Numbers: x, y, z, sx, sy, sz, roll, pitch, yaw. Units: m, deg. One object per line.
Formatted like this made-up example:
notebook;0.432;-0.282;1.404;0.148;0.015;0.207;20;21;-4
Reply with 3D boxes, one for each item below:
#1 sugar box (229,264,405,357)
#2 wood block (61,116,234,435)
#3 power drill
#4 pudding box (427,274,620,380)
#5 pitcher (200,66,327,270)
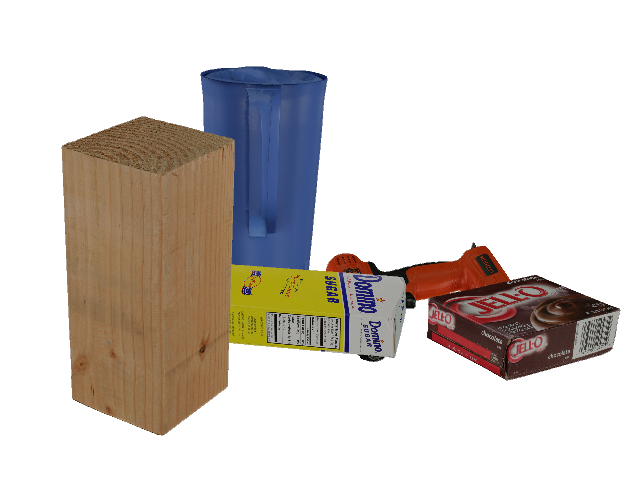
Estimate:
sugar box;-0.014;0.060;0.959;0.176;0.048;0.093;1;22;10
wood block;-0.125;0.025;0.788;0.090;0.206;0.090;17;27;26
power drill;0.107;0.062;1.140;0.187;0.057;0.184;-5;29;-8
pudding box;0.149;0.062;0.792;0.113;0.039;0.090;-7;20;-33
pitcher;-0.063;-0.061;1.141;0.145;0.243;0.148;16;21;40
